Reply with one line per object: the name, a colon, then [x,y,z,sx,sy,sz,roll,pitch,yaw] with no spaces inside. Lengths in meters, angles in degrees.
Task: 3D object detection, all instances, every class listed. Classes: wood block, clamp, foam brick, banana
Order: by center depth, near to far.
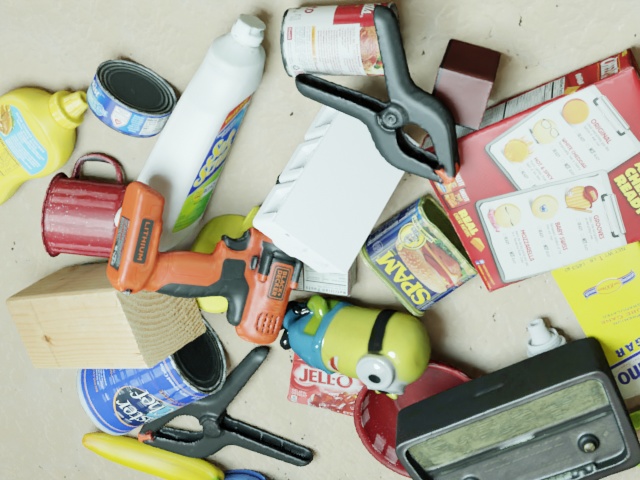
clamp: [0.058,-0.116,0.967,0.120,0.039,0.171,-23,106,40]
foam brick: [0.134,-0.144,0.990,0.051,0.078,0.053,16,123,6]
wood block: [-0.232,0.079,1.139,0.207,0.090,0.091,-6,109,43]
clamp: [-0.124,0.205,1.270,0.210,0.036,0.164,-6,113,17]
banana: [-0.195,0.272,1.314,0.198,0.037,0.069,12,158,18]

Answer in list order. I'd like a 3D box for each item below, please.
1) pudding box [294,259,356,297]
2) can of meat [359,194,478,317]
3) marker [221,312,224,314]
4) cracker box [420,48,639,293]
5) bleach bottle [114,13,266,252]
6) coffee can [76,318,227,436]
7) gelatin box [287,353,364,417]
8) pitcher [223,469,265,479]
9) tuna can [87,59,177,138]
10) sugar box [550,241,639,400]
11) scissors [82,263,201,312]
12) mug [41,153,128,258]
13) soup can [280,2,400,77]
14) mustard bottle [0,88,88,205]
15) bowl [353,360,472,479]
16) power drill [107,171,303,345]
pudding box: [-0.008,0.001,1.129,0.090,0.039,0.113,6,121,10]
can of meat: [0.105,0.015,1.096,0.084,0.057,0.102,-37,104,26]
marker: [-0.153,0.048,1.203,0.121,0.020,0.020,30,121,-3]
cracker box: [0.225,-0.062,1.014,0.214,0.072,0.164,-22,111,23]
bleach bottle: [-0.119,-0.109,1.061,0.068,0.102,0.251,35,122,10]
coffee can: [-0.193,0.152,1.221,0.140,0.102,0.103,-27,108,25]
gelatin box: [0.011,0.157,1.212,0.089,0.030,0.073,13,120,7]
pitcher: [-0.098,0.419,1.328,0.149,0.144,0.243,11,129,46]
tuna can: [-0.190,-0.142,1.072,0.086,0.086,0.034,32,123,-4]
sugar box: [0.311,0.073,1.078,0.093,0.048,0.176,-25,108,25]
scissors: [-0.214,0.057,1.189,0.202,0.016,0.096,-20,101,45]
mug: [-0.244,-0.035,1.151,0.081,0.093,0.117,6,83,6]
soup can: [0.020,-0.187,1.002,0.102,0.068,0.068,1,118,15]
mustard bottle: [-0.320,-0.108,1.140,0.192,0.058,0.096,-27,102,26]
bowl: [0.121,0.189,1.185,0.162,0.055,0.162,6,119,11]
power drill: [-0.101,0.000,1.039,0.187,0.057,0.184,14,90,-24]
